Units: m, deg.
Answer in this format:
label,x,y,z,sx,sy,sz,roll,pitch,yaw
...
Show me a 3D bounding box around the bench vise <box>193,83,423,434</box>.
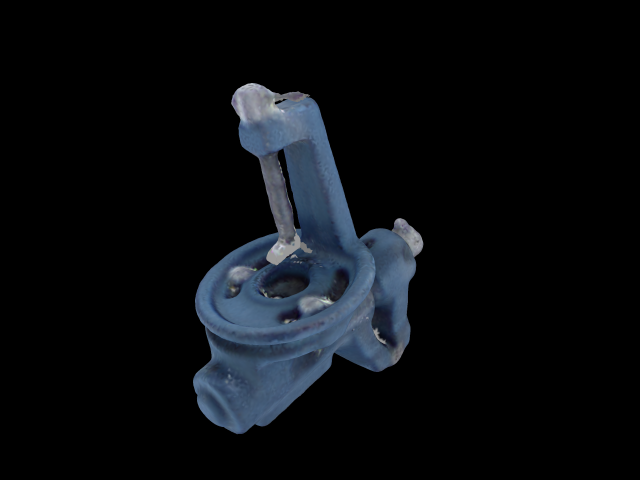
label,x,y,z,sx,sy,sz,roll,pitch,yaw
bench vise,-0.007,0.000,0.405,0.121,0.220,0.208,9,21,25
